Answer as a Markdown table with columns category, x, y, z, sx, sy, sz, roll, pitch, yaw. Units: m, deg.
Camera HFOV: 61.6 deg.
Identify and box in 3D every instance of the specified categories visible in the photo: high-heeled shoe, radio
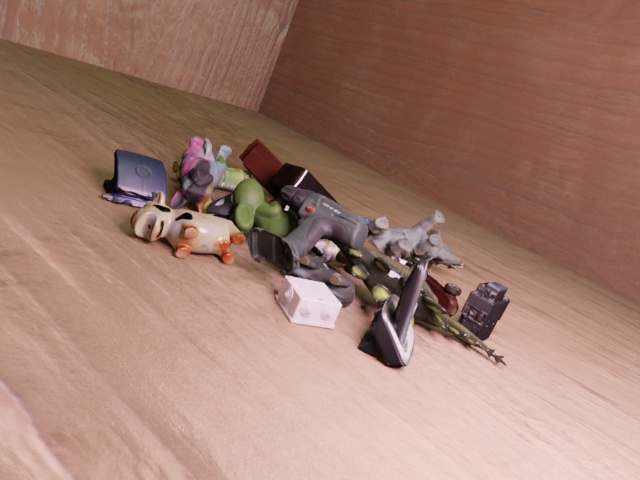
| category | x | y | z | sx | sy | sz | roll | pitch | yaw |
| --- | --- | --- | --- | --- | --- | --- | --- | --- | --- |
| high-heeled shoe | -0.211 | -0.089 | 1.287 | 0.145 | 0.086 | 0.249 | 7 | 18 | -21 |
| radio | -0.019 | -0.095 | 1.373 | 0.229 | 0.073 | 0.131 | 46 | -11 | -35 |

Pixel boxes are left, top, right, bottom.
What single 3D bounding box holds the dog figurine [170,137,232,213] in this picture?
| category | x | y | z | sx | sy | sz | roll | pitch | yaw |
| --- | --- | --- | --- | --- | --- | --- | --- | --- | --- |
| dog figurine | -0.291 | -0.128 | 1.265 | 0.108 | 0.191 | 0.219 | 21 | 49 | -17 |

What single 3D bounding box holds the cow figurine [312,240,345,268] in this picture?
| category | x | y | z | sx | sy | sz | roll | pitch | yaw |
| --- | --- | --- | --- | --- | --- | --- | --- | --- | --- |
| cow figurine | -0.003 | -0.003 | 1.246 | 0.068 | 0.098 | 0.167 | 12 | 56 | -64 |

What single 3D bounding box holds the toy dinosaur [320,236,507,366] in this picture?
| category | x | y | z | sx | sy | sz | roll | pitch | yaw |
| --- | --- | --- | --- | --- | --- | --- | --- | --- | --- |
| toy dinosaur | 0.172 | 0.106 | 1.095 | 0.471 | 0.105 | 0.198 | 31 | 12 | -5 |

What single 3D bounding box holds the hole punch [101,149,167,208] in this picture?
| category | x | y | z | sx | sy | sz | roll | pitch | yaw |
| --- | --- | --- | --- | --- | --- | --- | --- | --- | --- |
| hole punch | -0.384 | -0.124 | 1.131 | 0.142 | 0.092 | 0.116 | 15 | 21 | -38 |

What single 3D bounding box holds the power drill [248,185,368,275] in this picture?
| category | x | y | z | sx | sy | sz | roll | pitch | yaw |
| --- | --- | --- | --- | --- | --- | --- | --- | --- | --- |
| power drill | -0.042 | -0.024 | 1.027 | 0.232 | 0.085 | 0.207 | 26 | 34 | 28 |

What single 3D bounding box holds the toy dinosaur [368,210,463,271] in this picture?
| category | x | y | z | sx | sy | sz | roll | pitch | yaw |
| --- | --- | --- | --- | --- | --- | --- | --- | --- | --- |
| toy dinosaur | 0.205 | 0.012 | 1.445 | 0.405 | 0.192 | 0.131 | 1 | 63 | -23 |

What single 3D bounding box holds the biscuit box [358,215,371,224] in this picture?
| category | x | y | z | sx | sy | sz | roll | pitch | yaw |
| --- | --- | --- | --- | --- | --- | --- | --- | --- | --- |
| biscuit box | 0.103 | -0.022 | 1.526 | 0.059 | 0.062 | 0.202 | 25 | 15 | 8 |

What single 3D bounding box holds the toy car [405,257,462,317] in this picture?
| category | x | y | z | sx | sy | sz | roll | pitch | yaw |
| --- | --- | --- | --- | --- | --- | --- | --- | --- | --- |
| toy car | 0.251 | 0.112 | 1.239 | 0.053 | 0.089 | 0.202 | 15 | 16 | -29 |

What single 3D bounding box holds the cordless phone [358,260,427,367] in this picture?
| category | x | y | z | sx | sy | sz | roll | pitch | yaw |
| --- | --- | --- | --- | --- | --- | --- | --- | --- | --- |
| cordless phone | 0.143 | 0.109 | 0.917 | 0.089 | 0.184 | 0.146 | 22 | 15 | 12 |

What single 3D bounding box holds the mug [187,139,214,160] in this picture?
| category | x | y | z | sx | sy | sz | roll | pitch | yaw |
| --- | --- | --- | --- | --- | --- | --- | --- | --- | --- |
| mug | -0.331 | -0.226 | 1.526 | 0.080 | 0.109 | 0.107 | 16 | 29 | -38 |

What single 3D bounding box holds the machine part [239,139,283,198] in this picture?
| category | x | y | z | sx | sy | sz | roll | pitch | yaw |
| --- | --- | --- | --- | --- | --- | --- | --- | --- | --- |
| machine part | -0.129 | -0.183 | 1.550 | 0.201 | 0.087 | 0.201 | 45 | 2 | 13 |

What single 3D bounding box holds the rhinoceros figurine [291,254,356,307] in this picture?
| category | x | y | z | sx | sy | sz | roll | pitch | yaw |
| --- | --- | --- | --- | --- | --- | --- | --- | --- | --- |
| rhinoceros figurine | -0.012 | 0.062 | 1.060 | 0.191 | 0.073 | 0.112 | 32 | 19 | 27 |

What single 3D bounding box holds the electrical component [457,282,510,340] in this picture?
| category | x | y | z | sx | sy | sz | roll | pitch | yaw |
| --- | --- | --- | --- | --- | --- | --- | --- | --- | --- |
| electrical component | 0.353 | 0.153 | 1.161 | 0.058 | 0.134 | 0.115 | 32 | 20 | 31 |

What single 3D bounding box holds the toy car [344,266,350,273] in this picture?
| category | x | y | z | sx | sy | sz | roll | pitch | yaw |
| --- | --- | --- | --- | --- | --- | --- | --- | --- | --- |
| toy car | 0.139 | 0.070 | 1.246 | 0.202 | 0.073 | 0.056 | 29 | 20 | 20 |

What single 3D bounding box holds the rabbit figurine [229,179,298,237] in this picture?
| category | x | y | z | sx | sy | sz | roll | pitch | yaw |
| --- | --- | --- | --- | --- | --- | --- | --- | --- | --- |
| rabbit figurine | -0.132 | -0.049 | 1.159 | 0.170 | 0.121 | 0.159 | 48 | 52 | 3 |

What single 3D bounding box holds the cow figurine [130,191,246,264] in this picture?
| category | x | y | z | sx | sy | sz | roll | pitch | yaw |
| --- | --- | --- | --- | --- | --- | --- | --- | --- | --- |
| cow figurine | -0.250 | -0.025 | 0.993 | 0.195 | 0.085 | 0.127 | 9 | 27 | -35 |
